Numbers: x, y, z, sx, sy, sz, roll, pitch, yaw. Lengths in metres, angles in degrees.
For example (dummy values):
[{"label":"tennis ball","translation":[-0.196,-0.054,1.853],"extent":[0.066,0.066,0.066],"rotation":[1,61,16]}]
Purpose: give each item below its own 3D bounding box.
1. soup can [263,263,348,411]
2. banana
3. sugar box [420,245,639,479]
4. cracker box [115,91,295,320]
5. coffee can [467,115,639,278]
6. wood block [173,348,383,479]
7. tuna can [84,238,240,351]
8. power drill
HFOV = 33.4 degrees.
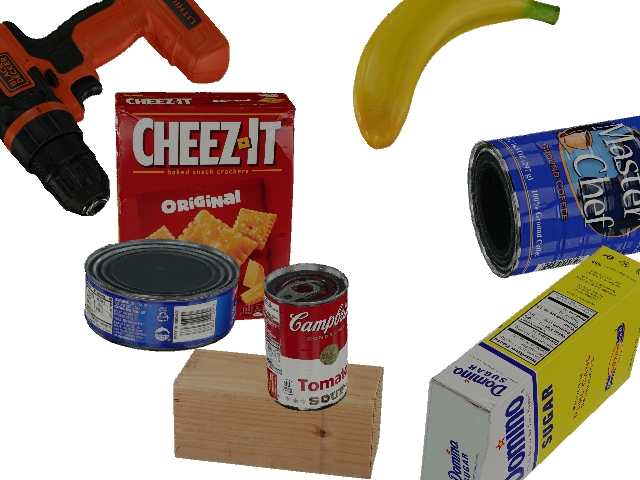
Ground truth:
[{"label":"soup can","translation":[-0.012,0.079,0.868],"extent":[0.068,0.102,0.068],"rotation":[-1,25,0]},{"label":"banana","translation":[0.070,-0.121,0.643],"extent":[0.070,0.037,0.197],"rotation":[33,51,24]},{"label":"sugar box","translation":[0.131,0.082,0.630],"extent":[0.048,0.093,0.175],"rotation":[27,43,32]},{"label":"cracker box","translation":[-0.110,-0.029,1.012],"extent":[0.164,0.214,0.072],"rotation":[-2,20,-13]},{"label":"coffee can","translation":[0.192,-0.034,0.788],"extent":[0.140,0.103,0.103],"rotation":[-10,1,-8]},{"label":"wood block","translation":[-0.043,0.180,1.120],"extent":[0.206,0.091,0.090],"rotation":[5,20,8]},{"label":"tuna can","translation":[-0.089,0.029,0.597],"extent":[0.086,0.034,0.086],"rotation":[5,20,-2]},{"label":"power drill","translation":[-0.164,-0.123,0.813],"extent":[0.187,0.184,0.057],"rotation":[-32,-15,-29]}]
